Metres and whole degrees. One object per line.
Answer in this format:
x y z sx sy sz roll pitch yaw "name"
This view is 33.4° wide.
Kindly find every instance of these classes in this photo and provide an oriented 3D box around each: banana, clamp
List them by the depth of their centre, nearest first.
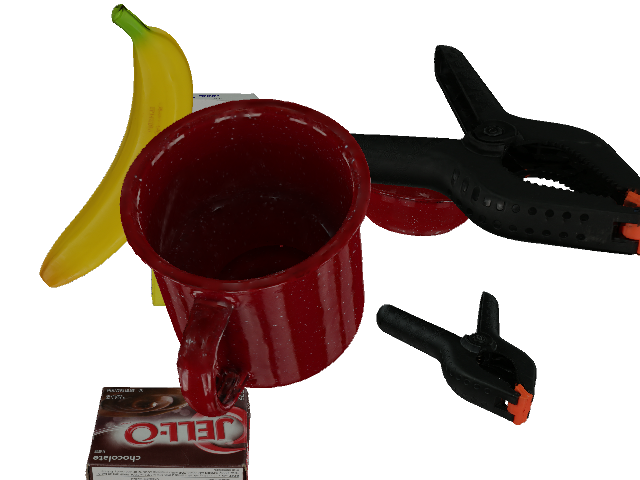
0.083 -0.043 0.587 0.164 0.036 0.210 -27 43 -29 "clamp"
-0.121 -0.053 0.664 0.069 0.198 0.037 7 30 -27 "banana"
0.140 0.094 0.925 0.120 0.039 0.172 -17 37 -26 "clamp"

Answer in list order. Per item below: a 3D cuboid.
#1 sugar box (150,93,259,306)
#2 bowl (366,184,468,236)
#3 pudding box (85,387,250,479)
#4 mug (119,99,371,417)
-0.098 -0.035 0.903 0.093 0.176 0.048 -2 16 -10 "sugar box"
0.096 -0.047 1.085 0.162 0.055 0.162 4 24 -2 "bowl"
-0.108 0.147 0.779 0.113 0.039 0.090 -1 28 -3 "pudding box"
-0.027 0.015 0.415 0.093 0.117 0.081 7 -37 12 "mug"
